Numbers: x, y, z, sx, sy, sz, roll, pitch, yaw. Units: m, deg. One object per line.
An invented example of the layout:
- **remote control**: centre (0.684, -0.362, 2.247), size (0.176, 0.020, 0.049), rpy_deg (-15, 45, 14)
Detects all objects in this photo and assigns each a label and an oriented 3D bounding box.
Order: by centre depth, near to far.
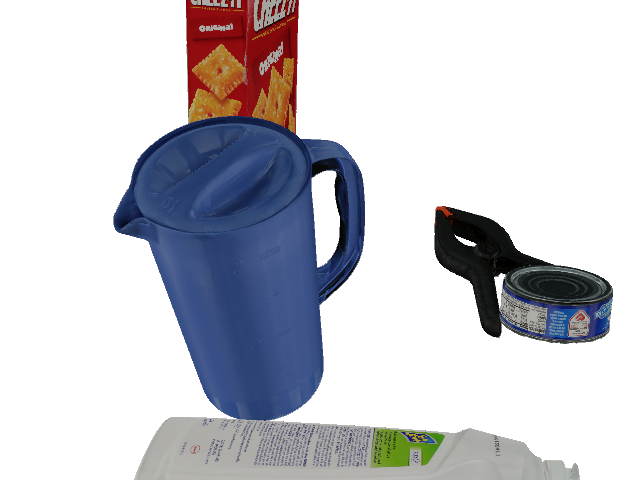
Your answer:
- **bleach bottle**: centre (0.025, 0.147, 0.628), size (0.251, 0.068, 0.102), rpy_deg (0, 16, 6)
- **tuna can**: centre (0.184, 0.048, 0.833), size (0.086, 0.034, 0.086), rpy_deg (1, 19, -1)
- **pitcher**: centre (-0.051, 0.029, 0.850), size (0.149, 0.243, 0.144), rpy_deg (12, 47, 20)
- **clamp**: centre (0.179, 0.021, 1.063), size (0.120, 0.039, 0.171), rpy_deg (-11, 46, -22)
- **cracker box**: centre (-0.073, -0.169, 1.068), size (0.072, 0.214, 0.164), rpy_deg (8, 22, 14)
